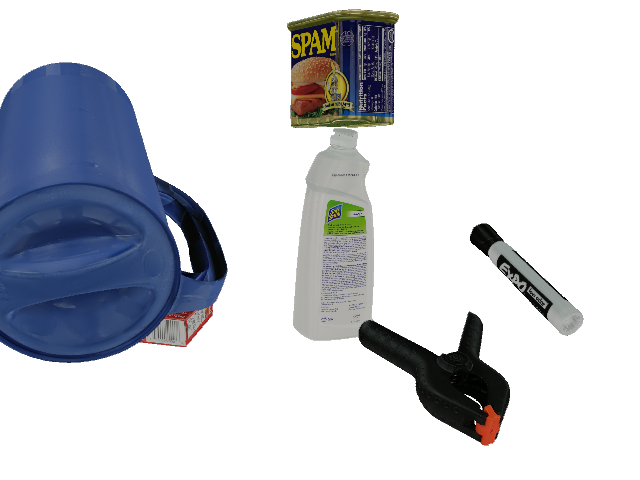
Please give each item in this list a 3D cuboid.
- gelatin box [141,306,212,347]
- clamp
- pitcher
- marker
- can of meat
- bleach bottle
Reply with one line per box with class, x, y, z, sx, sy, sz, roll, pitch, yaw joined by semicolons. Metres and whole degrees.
gelatin box;-0.150;0.064;0.959;0.089;0.030;0.073;5;19;13
clamp;0.121;0.112;0.930;0.120;0.039;0.172;-13;35;-22
pitcher;-0.167;-0.032;0.762;0.145;0.149;0.243;-26;33;3
marker;0.139;0.023;0.738;0.020;0.020;0.121;0;31;-27
can of meat;0.016;-0.132;0.840;0.057;0.084;0.102;-2;4;-31
bleach bottle;0.025;-0.009;1.278;0.102;0.251;0.068;-5;20;-29
